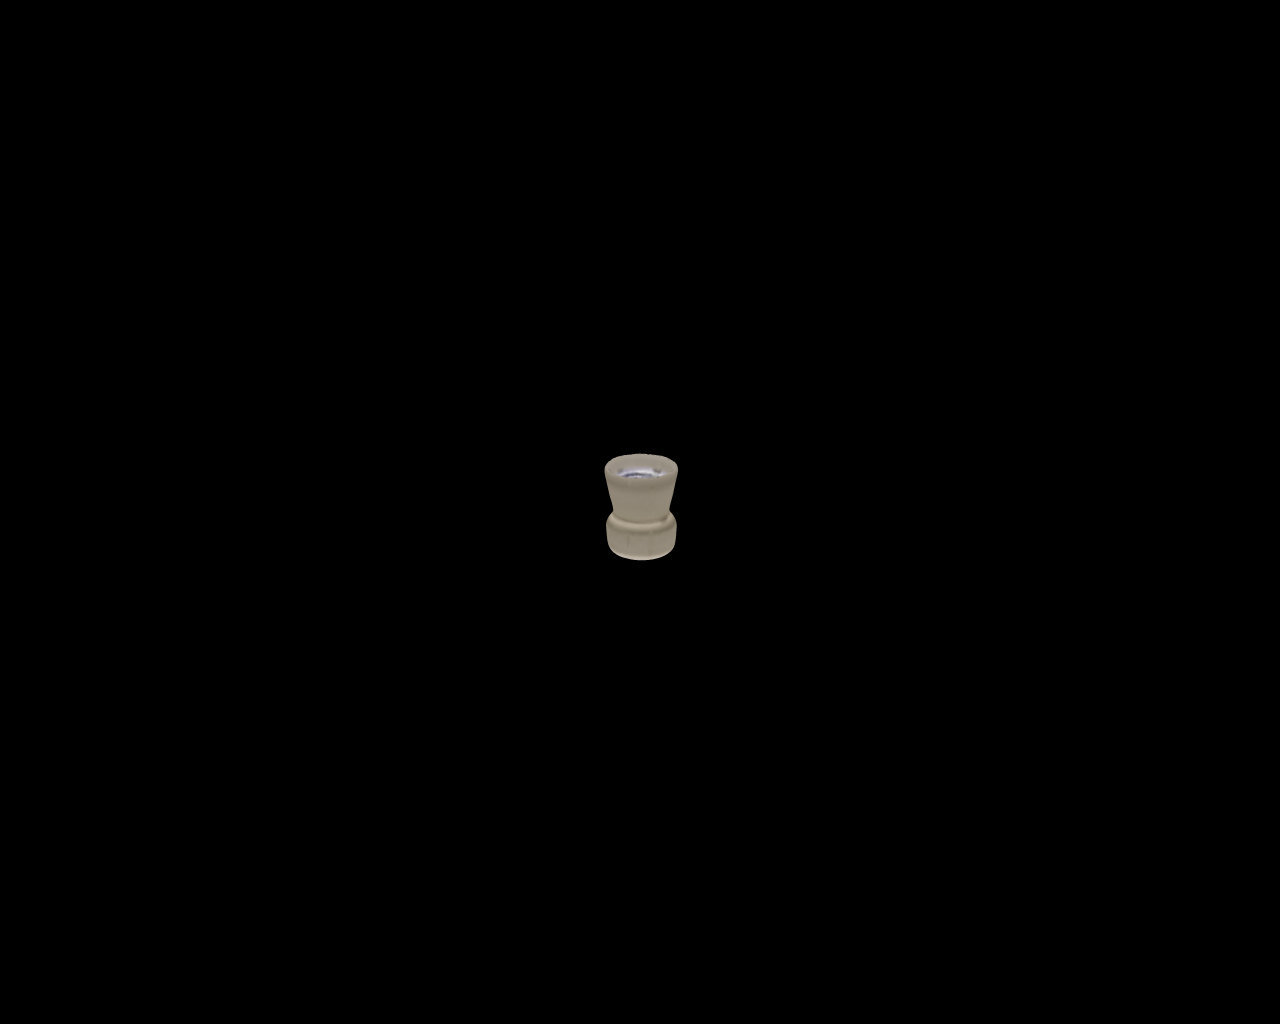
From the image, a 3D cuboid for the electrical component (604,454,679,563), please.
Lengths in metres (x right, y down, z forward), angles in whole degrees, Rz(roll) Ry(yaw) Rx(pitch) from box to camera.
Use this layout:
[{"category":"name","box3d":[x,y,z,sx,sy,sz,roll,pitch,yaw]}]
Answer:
[{"category":"electrical component","box3d":[0.001,-0.003,0.650,0.045,0.055,0.045,0,22,0]}]
